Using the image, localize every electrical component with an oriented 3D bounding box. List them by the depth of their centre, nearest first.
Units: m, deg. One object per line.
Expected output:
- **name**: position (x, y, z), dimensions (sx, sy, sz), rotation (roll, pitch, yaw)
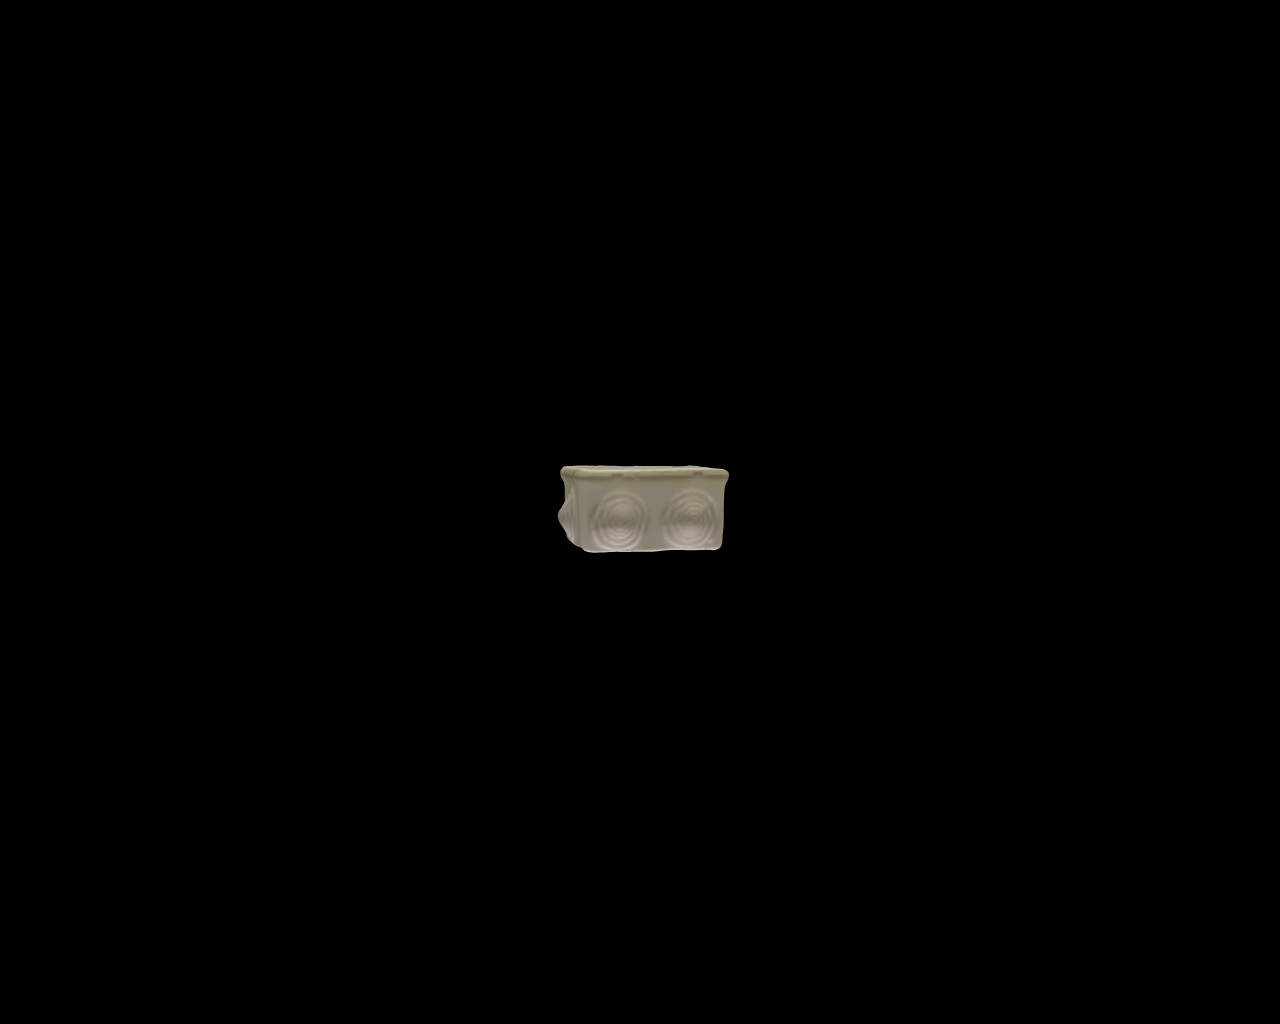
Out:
- **electrical component**: position (0.001, -0.003, 0.650), dimensions (0.100, 0.048, 0.100), rotation (-1, 4, -11)
